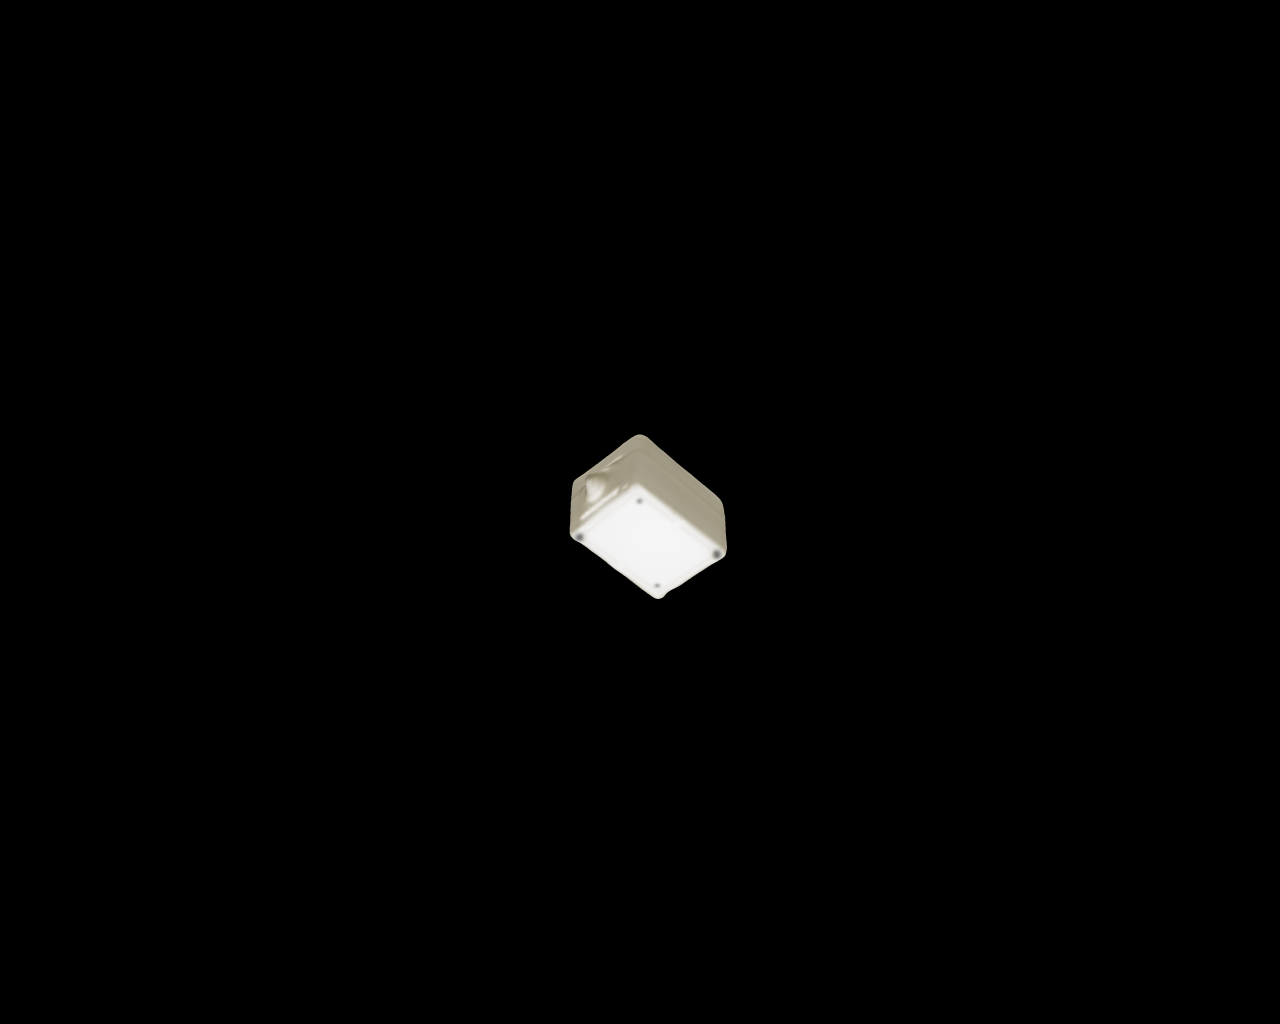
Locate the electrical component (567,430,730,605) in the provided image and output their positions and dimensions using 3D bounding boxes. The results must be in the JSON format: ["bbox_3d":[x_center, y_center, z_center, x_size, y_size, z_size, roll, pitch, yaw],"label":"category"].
[{"bbox_3d":[0.001,-0.003,0.650,0.061,0.061,0.096,-36,-58,27],"label":"electrical component"}]
